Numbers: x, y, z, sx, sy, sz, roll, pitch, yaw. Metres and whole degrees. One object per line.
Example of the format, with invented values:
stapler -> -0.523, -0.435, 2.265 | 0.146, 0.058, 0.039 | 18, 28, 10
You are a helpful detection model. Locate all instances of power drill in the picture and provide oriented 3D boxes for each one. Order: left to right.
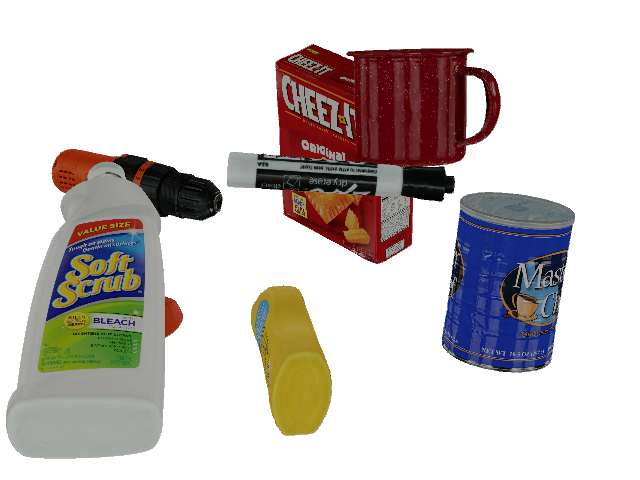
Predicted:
power drill -> -0.181, 0.005, 1.077 | 0.185, 0.188, 0.057 | 14, 29, 22

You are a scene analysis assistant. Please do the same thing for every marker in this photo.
marker -> 0.011, -0.034, 0.569 | 0.121, 0.020, 0.020 | 4, 0, -2

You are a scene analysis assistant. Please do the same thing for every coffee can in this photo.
coffee can -> 0.170, 0.036, 0.976 | 0.103, 0.140, 0.103 | 5, 16, -2

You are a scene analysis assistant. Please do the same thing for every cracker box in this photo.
cracker box -> 0.027, -0.098, 1.241 | 0.072, 0.214, 0.164 | -31, 44, -34

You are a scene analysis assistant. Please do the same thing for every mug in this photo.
mug -> 0.077, -0.098, 0.779 | 0.117, 0.081, 0.093 | 5, 13, 31

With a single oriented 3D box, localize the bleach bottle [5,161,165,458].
bleach bottle -> -0.164, 0.035, 0.769 | 0.102, 0.068, 0.251 | 0, 44, -11

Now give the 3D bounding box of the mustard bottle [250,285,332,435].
mustard bottle -> -0.034, 0.100, 1.057 | 0.058, 0.096, 0.192 | -4, 28, -10
